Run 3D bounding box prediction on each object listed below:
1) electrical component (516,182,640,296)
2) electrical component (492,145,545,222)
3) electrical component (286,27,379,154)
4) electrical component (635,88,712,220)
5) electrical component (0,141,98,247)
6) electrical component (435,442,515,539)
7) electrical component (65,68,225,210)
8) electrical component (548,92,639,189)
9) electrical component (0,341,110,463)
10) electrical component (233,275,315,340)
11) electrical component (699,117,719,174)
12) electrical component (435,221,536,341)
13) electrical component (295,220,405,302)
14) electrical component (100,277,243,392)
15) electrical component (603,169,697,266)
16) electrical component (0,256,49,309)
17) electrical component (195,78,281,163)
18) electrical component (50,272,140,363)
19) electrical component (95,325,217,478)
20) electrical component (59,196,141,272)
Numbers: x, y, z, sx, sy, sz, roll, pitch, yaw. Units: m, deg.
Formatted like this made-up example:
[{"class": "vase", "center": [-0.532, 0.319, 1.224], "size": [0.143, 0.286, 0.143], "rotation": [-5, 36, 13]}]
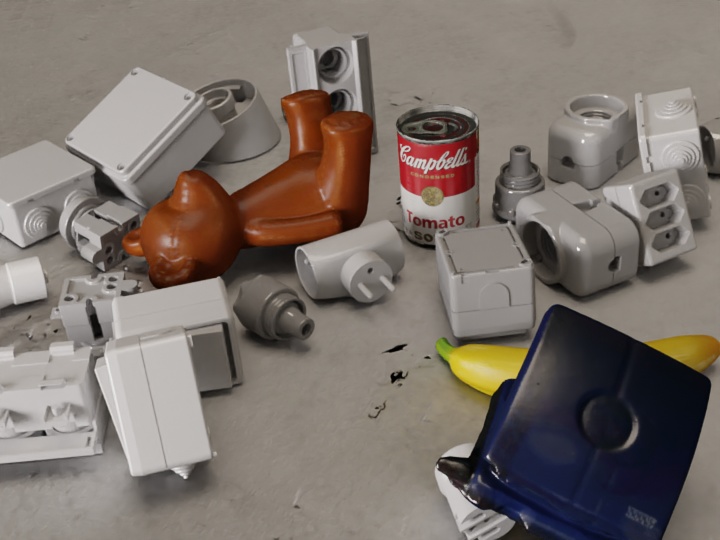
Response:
[{"class": "electrical component", "center": [0.166, -0.024, 0.847], "size": [0.059, 0.053, 0.095], "rotation": [-19, 36, -20]}, {"class": "electrical component", "center": [0.137, -0.076, 0.920], "size": [0.048, 0.062, 0.048], "rotation": [-3, 34, 2]}, {"class": "electrical component", "center": [-0.029, -0.163, 1.020], "size": [0.079, 0.121, 0.063], "rotation": [-16, 33, -17]}, {"class": "electrical component", "center": [0.264, -0.096, 0.904], "size": [0.048, 0.099, 0.099], "rotation": [-8, 31, 17]}, {"class": "electrical component", "center": [-0.297, -0.070, 0.979], "size": [0.100, 0.048, 0.100], "rotation": [-31, 41, -33]}, {"class": "electrical component", "center": [0.069, 0.132, 0.638], "size": [0.040, 0.040, 0.046], "rotation": [-10, 39, -7]}, {"class": "electrical component", "center": [-0.203, -0.125, 1.012], "size": [0.109, 0.056, 0.108], "rotation": [28, 71, 40]}, {"class": "electrical component", "center": [0.215, -0.123, 0.984], "size": [0.054, 0.059, 0.095], "rotation": [22, 42, 35]}, {"class": "electrical component", "center": [-0.235, 0.090, 0.718], "size": [0.121, 0.063, 0.078], "rotation": [-5, 33, 0]}, {"class": "electrical component", "center": [-0.061, 0.032, 0.801], "size": [0.062, 0.043, 0.043], "rotation": [27, 45, 37]}, {"class": "electrical component", "center": [0.349, -0.105, 0.954], "size": [0.077, 0.043, 0.079], "rotation": [-10, 34, -8]}, {"class": "electrical component", "center": [0.093, 0.006, 0.811], "size": [0.062, 0.061, 0.096], "rotation": [-7, 26, -1]}, {"class": "electrical component", "center": [0.000, 0.000, 0.840], "size": [0.077, 0.044, 0.079], "rotation": [-18, 36, -20]}, {"class": "electrical component", "center": [-0.135, 0.054, 0.762], "size": [0.096, 0.061, 0.061], "rotation": [-12, 34, -10]}, {"class": "electrical component", "center": [0.221, -0.041, 0.863], "size": [0.047, 0.065, 0.077], "rotation": [-19, 7, -20]}, {"class": "electrical component", "center": [-0.285, 0.012, 0.863], "size": [0.065, 0.044, 0.044], "rotation": [-14, 34, -21]}, {"class": "electrical component", "center": [-0.136, -0.147, 1.083], "size": [0.099, 0.064, 0.099], "rotation": [-12, 40, 11]}, {"class": "electrical component", "center": [-0.194, 0.036, 0.800], "size": [0.066, 0.055, 0.048], "rotation": [-6, 34, -2]}, {"class": "electrical component", "center": [-0.130, 0.089, 0.686], "size": [0.061, 0.096, 0.062], "rotation": [-12, 5, -11]}, {"class": "electrical component", "center": [-0.223, -0.034, 0.921], "size": [0.055, 0.048, 0.066], "rotation": [26, 44, 27]}]
